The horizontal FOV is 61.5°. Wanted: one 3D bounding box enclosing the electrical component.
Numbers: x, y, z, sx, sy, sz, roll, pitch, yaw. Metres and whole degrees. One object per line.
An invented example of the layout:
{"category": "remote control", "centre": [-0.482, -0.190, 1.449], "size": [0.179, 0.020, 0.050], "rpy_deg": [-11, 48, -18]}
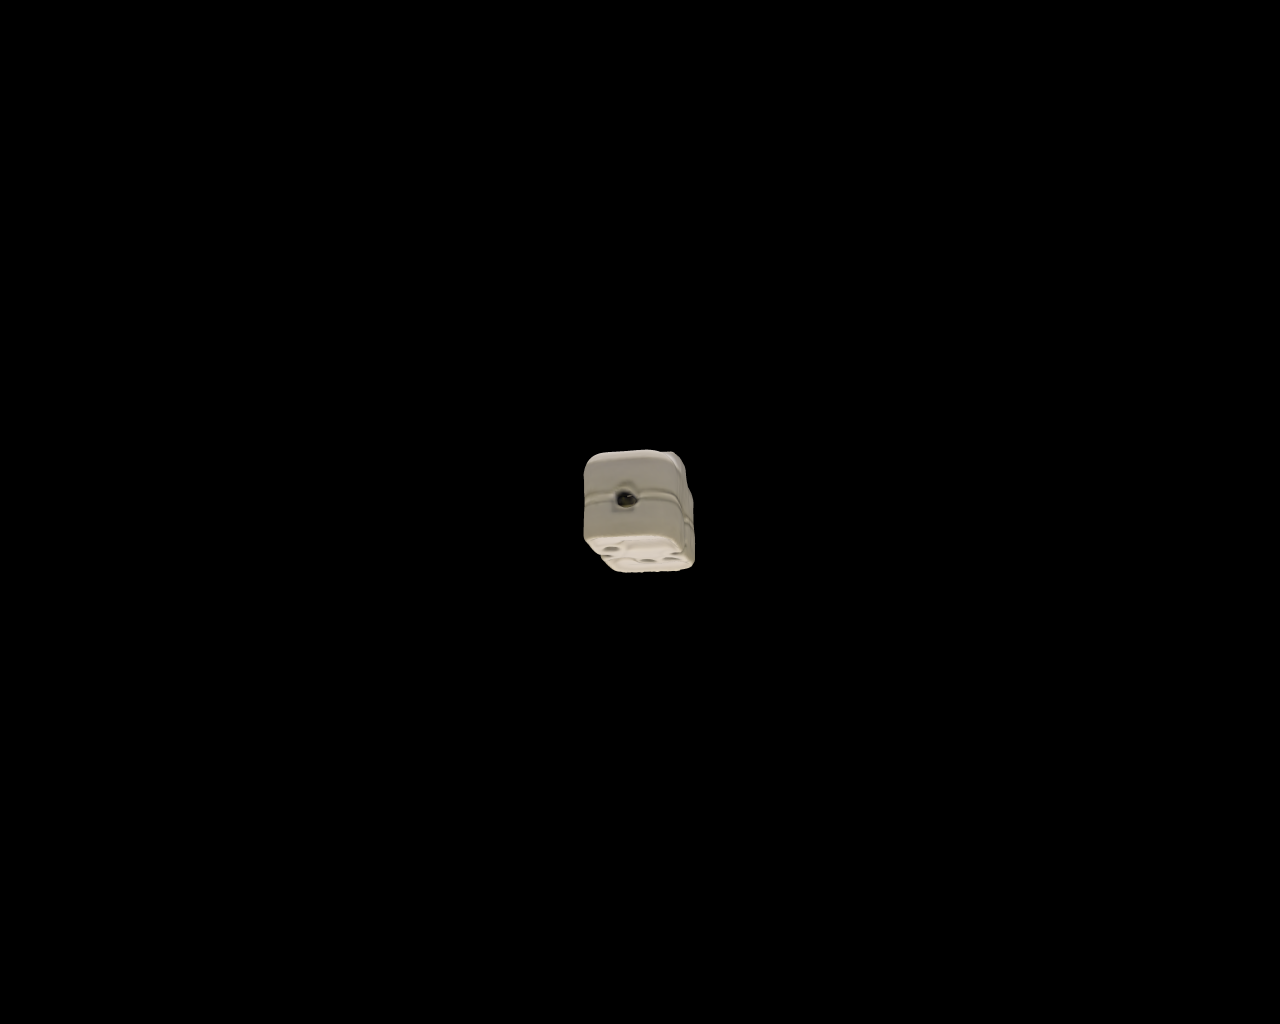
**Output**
{"category": "electrical component", "centre": [0.001, -0.003, 0.650], "size": [0.054, 0.059, 0.095], "rpy_deg": [-3, -16, 11]}
